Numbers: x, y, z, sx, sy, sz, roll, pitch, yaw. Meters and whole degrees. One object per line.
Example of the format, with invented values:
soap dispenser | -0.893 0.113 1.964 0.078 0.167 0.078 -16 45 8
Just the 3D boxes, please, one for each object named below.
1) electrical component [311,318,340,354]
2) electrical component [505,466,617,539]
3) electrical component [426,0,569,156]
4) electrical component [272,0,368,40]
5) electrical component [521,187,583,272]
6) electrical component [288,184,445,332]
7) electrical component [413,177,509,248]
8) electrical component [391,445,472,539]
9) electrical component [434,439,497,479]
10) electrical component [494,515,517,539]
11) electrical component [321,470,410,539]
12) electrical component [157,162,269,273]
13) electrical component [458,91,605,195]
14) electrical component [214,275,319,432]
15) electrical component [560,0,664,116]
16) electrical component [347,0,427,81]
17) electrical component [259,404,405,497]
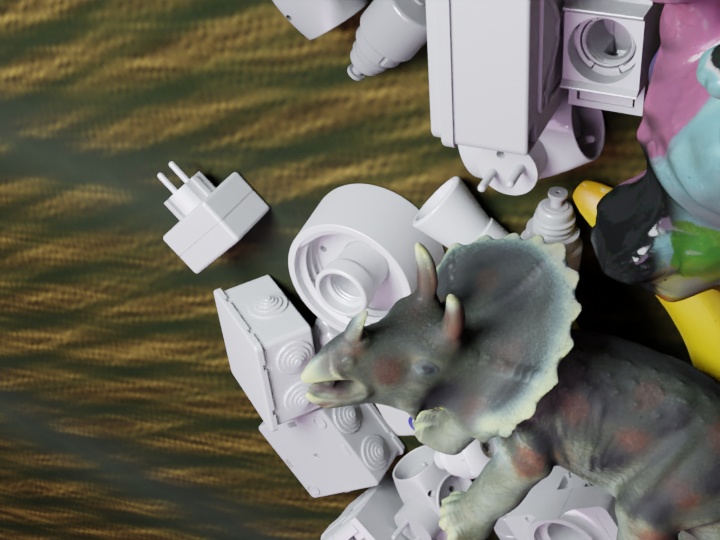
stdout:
electrical component | -0.026 0.058 0.850 0.035 0.035 0.061 37 138 3
electrical component | 0.190 0.223 0.821 0.089 0.061 0.150 -19 112 42
electrical component | 0.081 -0.134 0.571 0.056 0.108 0.108 12 130 22
electrical component | -0.020 -0.188 0.640 0.079 0.043 0.077 -18 113 41
electrical component | 0.122 -0.018 0.686 0.040 0.040 0.078 18 133 21
electrical component | 0.000 0.000 0.767 0.108 0.060 0.108 18 132 21
electrical component | 0.073 -0.025 0.713 0.065 0.044 0.044 42 137 -9
electrical component | 0.055 0.197 0.877 0.044 0.079 0.077 -12 117 53
electrical component | 0.083 0.142 0.840 0.048 0.048 0.062 49 142 -9
electrical component | 0.122 0.188 0.857 0.035 0.035 0.061 7 125 30
electrical component | 0.041 0.259 0.905 0.150 0.089 0.062 48 116 3
electrical component | -0.123 -0.049 0.818 0.076 0.047 0.066 47 136 -9
electrical component | 0.094 -0.070 0.632 0.077 0.079 0.043 -5 125 38
electrical component | -0.071 0.063 0.849 0.099 0.048 0.099 47 152 48
electrical component | 0.137 -0.127 0.570 0.042 0.063 0.081 14 131 23
electrical component | 0.017 -0.143 0.654 0.040 0.040 0.078 44 136 -4
electrical component | -0.026 0.142 0.907 0.100 0.048 0.099 -22 110 43
